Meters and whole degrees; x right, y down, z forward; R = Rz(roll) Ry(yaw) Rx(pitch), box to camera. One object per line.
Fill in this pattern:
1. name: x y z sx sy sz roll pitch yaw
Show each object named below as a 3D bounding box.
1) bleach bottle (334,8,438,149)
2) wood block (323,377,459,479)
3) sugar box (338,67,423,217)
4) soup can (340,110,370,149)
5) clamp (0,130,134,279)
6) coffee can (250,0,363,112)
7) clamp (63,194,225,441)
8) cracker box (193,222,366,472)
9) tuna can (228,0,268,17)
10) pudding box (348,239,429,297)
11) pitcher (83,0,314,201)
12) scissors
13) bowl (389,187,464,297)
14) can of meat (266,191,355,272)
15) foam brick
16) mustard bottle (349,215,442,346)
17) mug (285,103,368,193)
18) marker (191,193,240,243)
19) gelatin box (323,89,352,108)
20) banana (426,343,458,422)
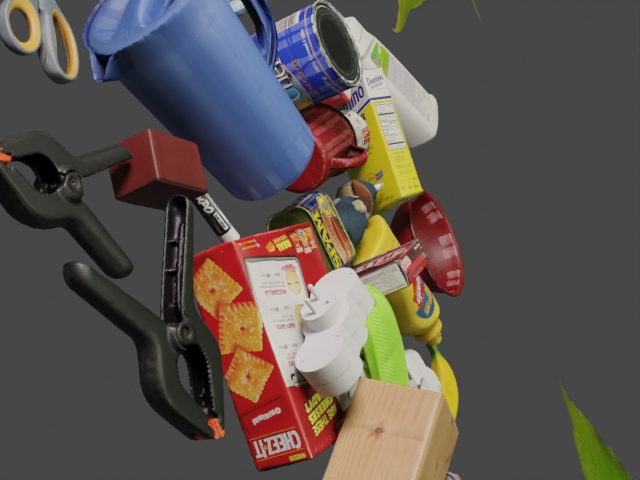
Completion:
1. bleach bottle: 0.083 -0.246 1.560 0.250 0.068 0.102 45 33 -36
2. wood block: 0.054 0.246 1.003 0.090 0.091 0.206 65 40 -51
3. sugar box: 0.067 -0.127 1.398 0.048 0.094 0.176 -15 82 -37
4. soup can: 0.016 -0.121 1.326 0.068 0.069 0.102 66 26 -7
5. clamp: -0.207 -0.050 0.868 0.171 0.039 0.120 39 39 -52
6. coffee can: -0.038 -0.191 1.189 0.102 0.140 0.103 43 36 -42
7. clamp: -0.125 0.072 0.910 0.164 0.036 0.210 -50 124 -51
8. cracker box: -0.036 0.099 1.055 0.164 0.072 0.214 -17 87 -63
9. tuna can: -0.102 -0.261 1.181 0.034 0.086 0.086 66 26 -12
10. pudding box: 0.062 0.045 1.238 0.039 0.114 0.090 62 26 -4
11. pitcher: -0.101 -0.159 1.048 0.242 0.149 0.145 51 20 -39
12. scissors: -0.259 -0.232 0.934 0.096 0.016 0.202 -1 72 -63
13. bowl: 0.141 0.010 1.484 0.162 0.055 0.162 43 36 -43
14. can of meat: -0.008 0.002 1.202 0.102 0.058 0.083 65 23 -9
15. foam brick: -0.149 -0.063 0.978 0.078 0.053 0.051 13 60 -61
16. mustard bottle: 0.104 0.066 1.367 0.191 0.058 0.096 55 25 -28
17. mug: -0.003 -0.101 1.228 0.081 0.117 0.093 -43 143 -58
18. marker: -0.120 -0.042 1.058 0.121 0.020 0.020 55 29 -28
19. gelatin box: 0.003 -0.197 1.353 0.030 0.073 0.089 46 34 -37
20. banana: 0.146 0.216 1.368 0.069 0.037 0.197 39 33 -14
